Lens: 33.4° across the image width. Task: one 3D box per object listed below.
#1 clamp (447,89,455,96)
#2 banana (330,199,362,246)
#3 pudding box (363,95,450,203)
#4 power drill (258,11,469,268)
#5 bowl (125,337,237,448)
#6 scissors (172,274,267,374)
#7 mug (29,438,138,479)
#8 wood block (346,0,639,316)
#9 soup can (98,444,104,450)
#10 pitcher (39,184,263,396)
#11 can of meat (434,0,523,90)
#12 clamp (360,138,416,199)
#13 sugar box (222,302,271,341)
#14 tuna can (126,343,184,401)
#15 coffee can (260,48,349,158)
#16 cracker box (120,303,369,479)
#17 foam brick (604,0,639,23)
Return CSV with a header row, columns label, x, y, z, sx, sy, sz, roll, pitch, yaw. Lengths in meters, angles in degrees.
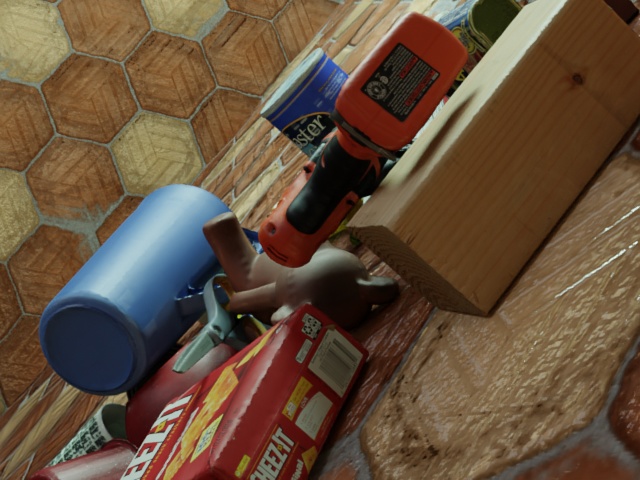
label,x,y,z,sx,sy,sz,roll,pitch,yaw
clamp,0.112,-0.138,1.141,0.209,0.036,0.165,-57,15,-24
banana,0.004,-0.013,1.133,0.069,0.037,0.198,-52,12,-23
pudding box,0.088,-0.071,0.980,0.114,0.039,0.090,-40,26,26
power drill,0.037,-0.079,0.767,0.184,0.057,0.188,-55,0,-30
bowl,-0.130,0.142,1.001,0.162,0.055,0.162,-45,-1,-2
scissors,-0.078,0.092,0.915,0.016,0.096,0.201,-37,18,16
mug,-0.186,0.229,0.889,0.081,0.117,0.093,-11,-47,-45
wood block,0.124,-0.058,0.709,0.206,0.090,0.090,-50,11,-10
soup can,-0.213,0.250,1.011,0.102,0.068,0.068,-46,12,13
pitcher,-0.162,0.047,1.049,0.149,0.145,0.242,-50,3,29
can of meat,0.150,-0.165,0.933,0.057,0.102,0.084,-52,14,-20
clamp,0.066,-0.058,0.879,0.172,0.039,0.120,-1,34,44
sugar box,-0.052,0.058,1.096,0.093,0.048,0.176,-51,11,-13
tuna can,-0.156,0.147,1.091,0.086,0.086,0.034,-51,9,-10
coffee can,0.016,-0.136,1.230,0.103,0.140,0.103,-46,12,12
cracker box,-0.075,0.157,0.792,0.214,0.072,0.164,-38,15,44
foam brick,0.217,-0.189,0.883,0.051,0.053,0.078,-47,13,7
